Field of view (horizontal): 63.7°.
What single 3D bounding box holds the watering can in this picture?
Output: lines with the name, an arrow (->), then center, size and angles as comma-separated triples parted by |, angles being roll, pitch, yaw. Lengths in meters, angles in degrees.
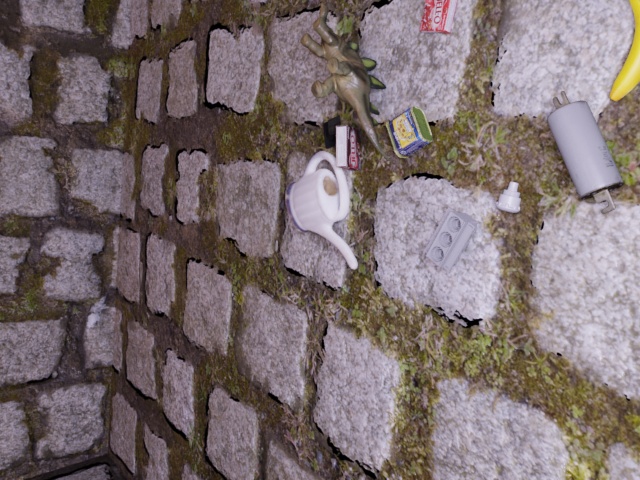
watering can -> 0.004, -0.073, 1.460 | 0.104, 0.351, 0.222 | -1, -13, -41
